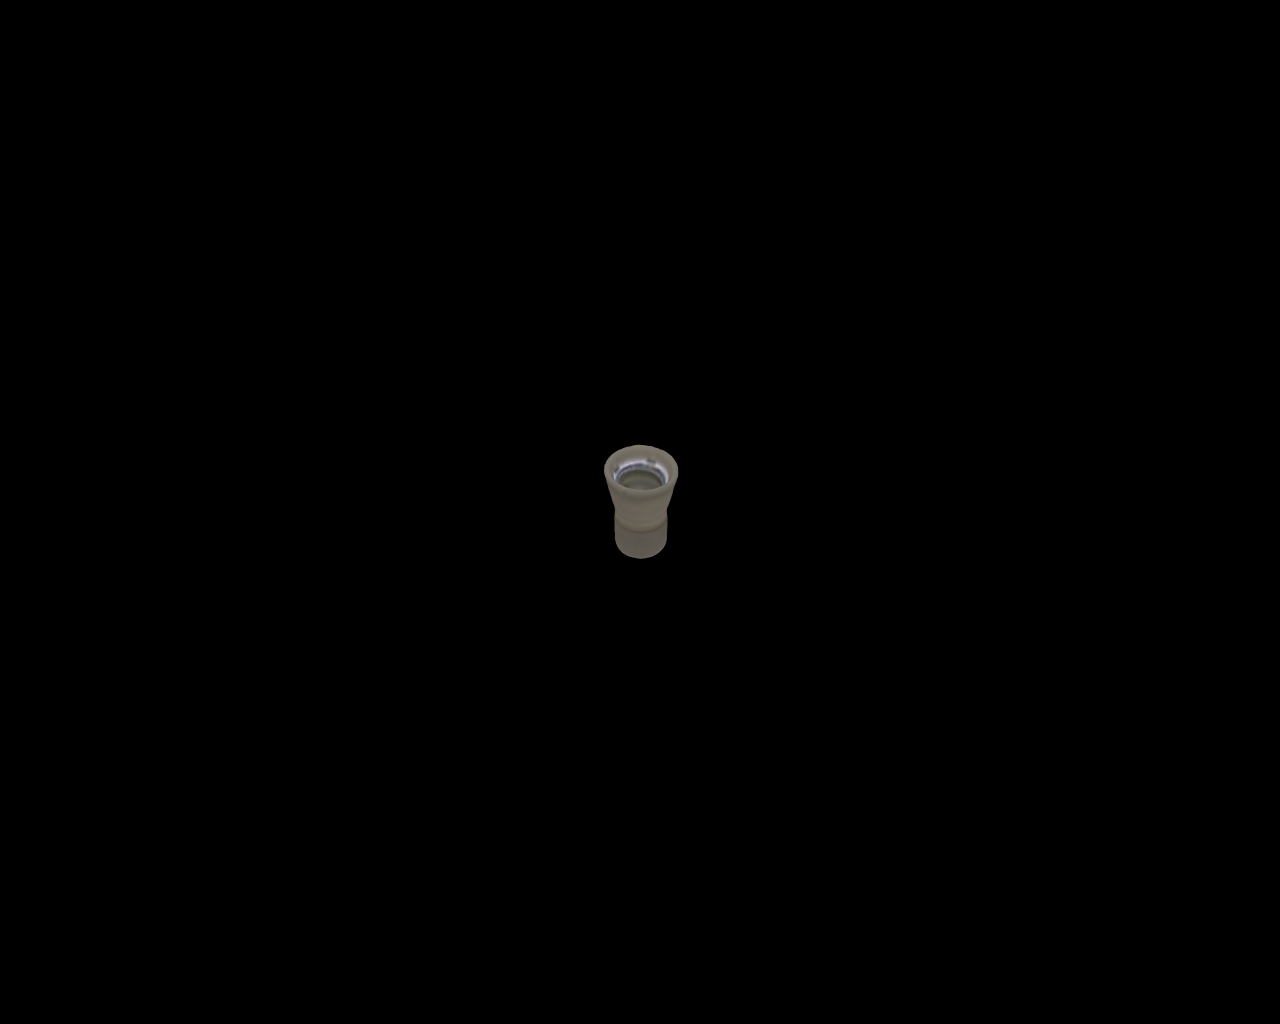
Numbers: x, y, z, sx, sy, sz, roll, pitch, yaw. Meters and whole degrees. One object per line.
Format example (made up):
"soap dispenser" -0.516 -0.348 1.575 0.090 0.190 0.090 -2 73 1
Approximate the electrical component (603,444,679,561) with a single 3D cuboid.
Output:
"electrical component" 0.001 -0.003 0.650 0.044 0.065 0.044 0 43 0
